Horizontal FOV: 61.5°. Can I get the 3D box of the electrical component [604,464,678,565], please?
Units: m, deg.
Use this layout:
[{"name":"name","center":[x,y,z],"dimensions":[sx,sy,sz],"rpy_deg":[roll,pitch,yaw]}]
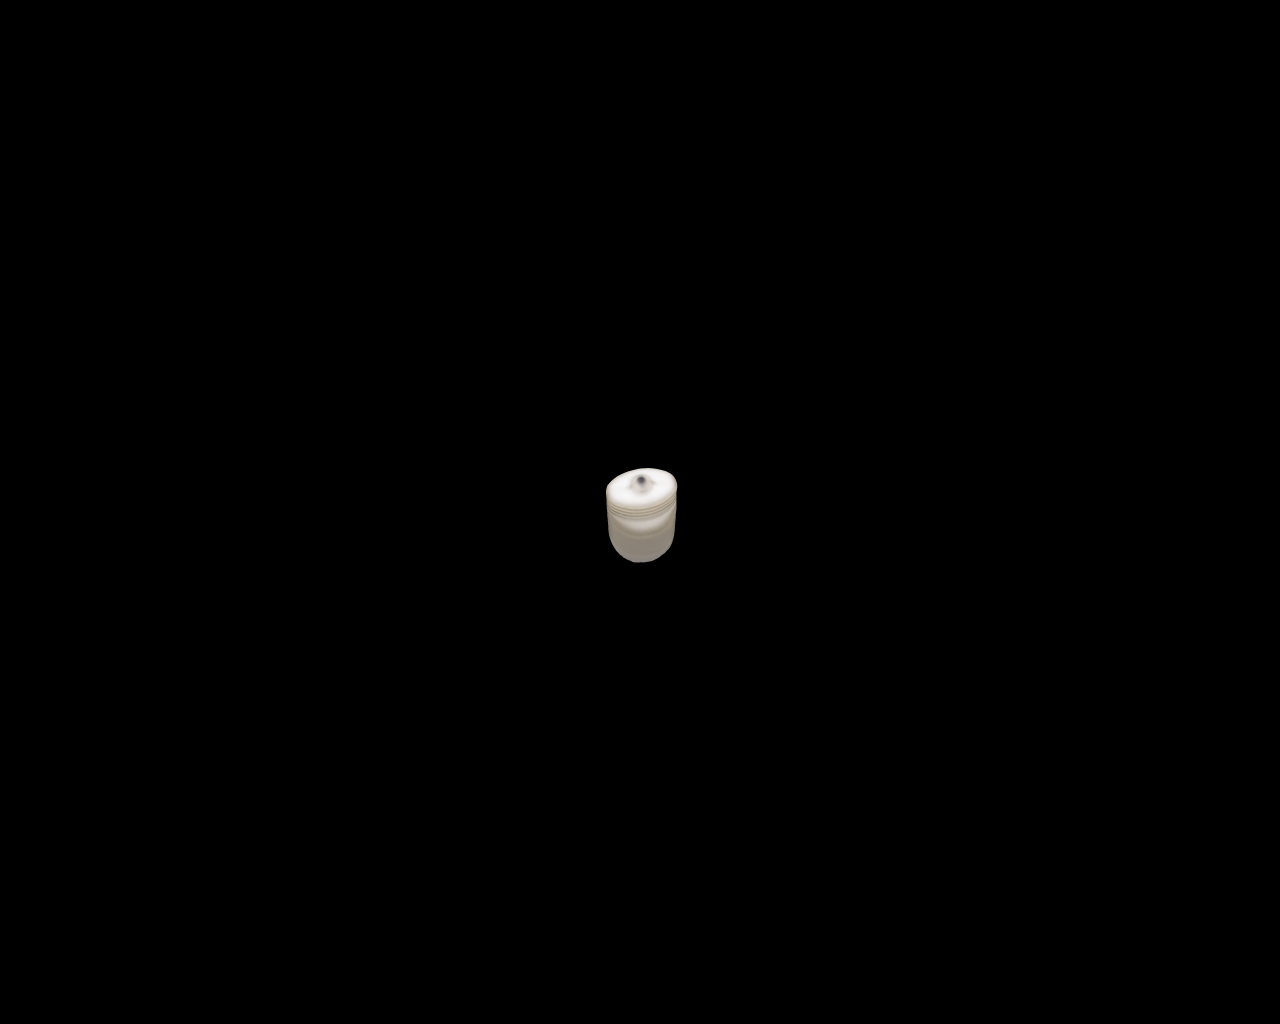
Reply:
[{"name":"electrical component","center":[0.001,-0.003,0.650],"dimensions":[0.043,0.043,0.080],"rpy_deg":[0,-24,0]}]
